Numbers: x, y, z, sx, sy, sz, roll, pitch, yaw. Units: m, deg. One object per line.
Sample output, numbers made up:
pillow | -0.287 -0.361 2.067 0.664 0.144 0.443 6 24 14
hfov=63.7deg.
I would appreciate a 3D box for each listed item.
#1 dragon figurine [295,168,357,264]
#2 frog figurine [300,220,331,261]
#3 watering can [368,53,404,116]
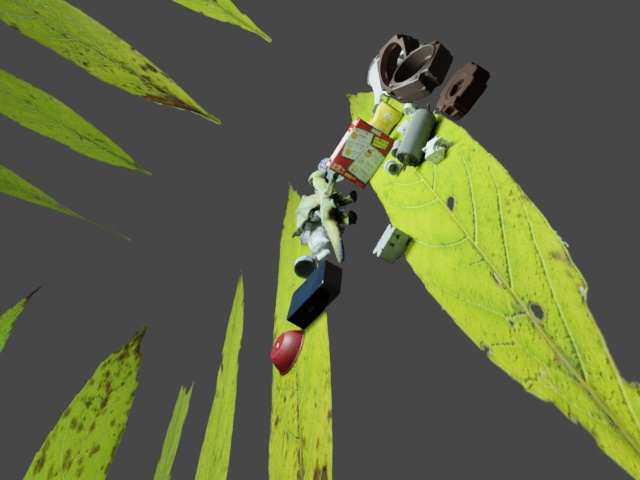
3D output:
dragon figurine | 0.006 -0.093 1.856 0.240 0.418 0.121 -18 -34 42
frog figurine | 0.005 0.003 1.925 0.122 0.136 0.162 9 25 -47
watering can | 0.274 -0.677 2.229 0.103 0.344 0.228 20 17 -31
